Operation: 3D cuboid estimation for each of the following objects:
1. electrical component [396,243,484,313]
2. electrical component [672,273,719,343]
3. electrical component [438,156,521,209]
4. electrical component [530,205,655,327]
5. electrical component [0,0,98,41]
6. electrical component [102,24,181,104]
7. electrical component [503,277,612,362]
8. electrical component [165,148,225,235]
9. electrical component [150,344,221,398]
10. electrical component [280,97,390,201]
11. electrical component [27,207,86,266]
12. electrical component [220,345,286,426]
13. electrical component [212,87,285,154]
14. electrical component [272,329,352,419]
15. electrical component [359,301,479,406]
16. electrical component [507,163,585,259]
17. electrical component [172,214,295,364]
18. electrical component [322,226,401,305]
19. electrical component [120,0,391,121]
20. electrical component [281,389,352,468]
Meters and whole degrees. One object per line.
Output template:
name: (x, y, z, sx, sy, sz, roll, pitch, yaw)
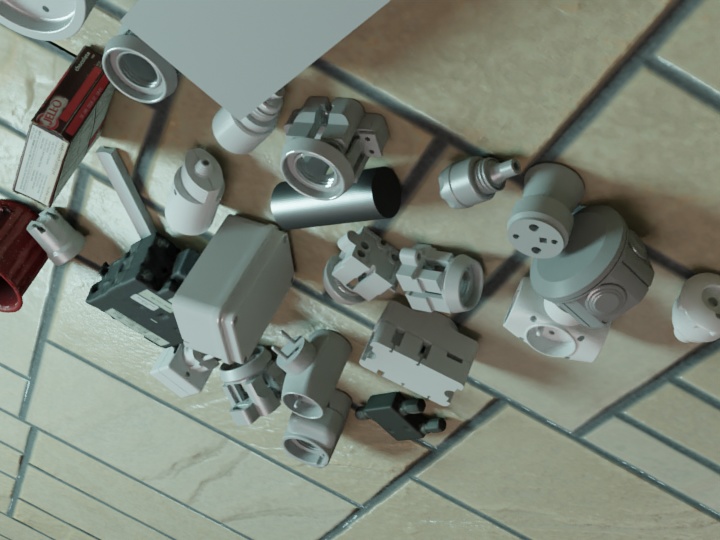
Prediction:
electrical component: (0.068, 0.009, 0.884, 0.055, 0.048, 0.066, 10, 143, 34)
electrical component: (0.254, 0.034, 0.803, 0.048, 0.048, 0.062, 22, 153, 5)
electrical component: (0.089, -0.067, 0.780, 0.061, 0.035, 0.035, -17, 128, 41)
electrical component: (0.167, -0.003, 0.776, 0.051, 0.080, 0.080, 39, 144, -28)
electrical component: (-0.224, -0.221, 0.746, 0.108, 0.060, 0.108, 17, 145, 12)
electrical component: (-0.152, -0.159, 0.786, 0.058, 0.057, 0.078, 43, 142, -24)
electrical component: (0.162, 0.031, 0.853, 0.077, 0.044, 0.079, 23, 146, 4)
electrical component: (-0.138, -0.068, 0.910, 0.043, 0.043, 0.081, 27, 146, -3)
electrical component: (-0.168, 0.088, 1.117, 0.047, 0.065, 0.077, 42, 142, -23)
electrical component: (-0.025, -0.089, 0.800, 0.078, 0.057, 0.058, 7, 142, 25)
electrical component: (-0.301, -0.034, 1.062, 0.040, 0.040, 0.046, -11, 127, 41)
electrical component: (-0.110, 0.115, 1.115, 0.058, 0.078, 0.057, -11, 111, 40)
electrical component: (-0.080, -0.118, 0.811, 0.040, 0.040, 0.078, 37, 144, -16)
electrical component: (-0.053, 0.090, 1.037, 0.043, 0.077, 0.079, -18, 127, 45)
electrical component: (0.054, 0.072, 0.965, 0.089, 0.055, 0.050, 26, 146, -2)
electrical component: (0.132, -0.042, 0.766, 0.045, 0.055, 0.045, 17, 145, 12)
electrical component: (-0.108, 0.017, 0.944, 0.057, 0.113, 0.078, 17, 145, 17)
electrical component: (0.000, 0.000, 0.914, 0.066, 0.048, 0.055, 36, 137, -16)
electrical component: (-0.059, -0.186, 0.689, 0.105, 0.060, 0.186, 39, 143, -20)
electrical component: (-0.048, 0.171, 1.157, 0.054, 0.059, 0.095, 22, 146, 5)
